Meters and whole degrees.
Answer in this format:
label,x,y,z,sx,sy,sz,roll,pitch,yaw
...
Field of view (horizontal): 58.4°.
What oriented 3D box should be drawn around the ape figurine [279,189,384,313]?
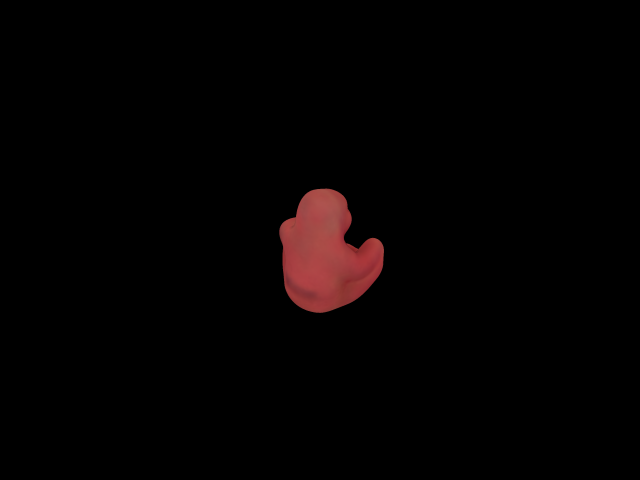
label,x,y,z,sx,sy,sz,roll,pitch,yaw
ape figurine,0.004,0.001,0.400,0.077,0.092,0.076,32,58,23
